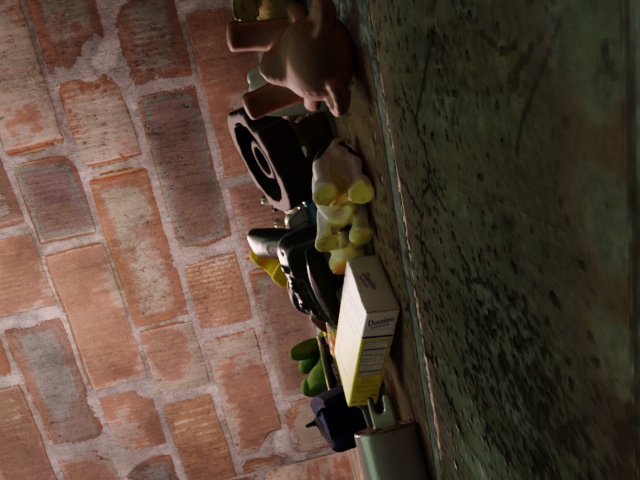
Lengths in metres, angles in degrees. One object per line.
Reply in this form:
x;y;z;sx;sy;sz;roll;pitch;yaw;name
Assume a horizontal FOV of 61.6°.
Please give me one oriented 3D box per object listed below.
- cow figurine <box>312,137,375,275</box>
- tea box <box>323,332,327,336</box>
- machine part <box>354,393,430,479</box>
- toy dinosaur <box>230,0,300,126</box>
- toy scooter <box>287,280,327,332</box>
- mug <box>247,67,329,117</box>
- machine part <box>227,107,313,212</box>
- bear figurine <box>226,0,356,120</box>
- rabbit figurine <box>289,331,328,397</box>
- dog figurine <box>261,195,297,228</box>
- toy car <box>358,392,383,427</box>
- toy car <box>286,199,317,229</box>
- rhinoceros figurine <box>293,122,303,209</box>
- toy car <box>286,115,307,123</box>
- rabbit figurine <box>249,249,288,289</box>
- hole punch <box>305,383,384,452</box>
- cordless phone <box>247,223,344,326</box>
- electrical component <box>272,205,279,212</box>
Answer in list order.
0.023;-0.035;0.645;0.167;0.068;0.098;86;176;-48;cow figurine
0.028;0.121;1.055;0.098;0.068;0.169;-107;7;-50;tea box
0.096;0.305;0.630;0.079;0.079;0.243;95;162;-76;machine part
-0.080;-0.366;0.753;0.470;0.105;0.199;80;175;-47;toy dinosaur
0.018;0.098;0.902;0.183;0.075;0.135;47;-160;-18;toy scooter
-0.040;-0.207;0.702;0.109;0.107;0.081;82;172;-68;mug
-0.072;-0.126;0.807;0.179;0.056;0.179;53;164;23;machine part
-0.033;-0.183;0.565;0.196;0.132;0.120;-97;-6;-68;bear figurine
0.024;0.253;1.134;0.170;0.159;0.121;-85;-20;-46;rabbit figurine
-0.037;-0.107;1.137;0.172;0.121;0.190;43;148;10;dog figurine
0.095;0.286;0.760;0.089;0.053;0.202;60;-170;-66;toy car
-0.002;-0.003;0.849;0.162;0.103;0.109;-105;3;-49;toy car
-0.043;-0.119;0.953;0.190;0.112;0.073;57;172;-5;rhinoceros figurine
-0.067;-0.325;1.056;0.073;0.056;0.201;50;-152;-84;toy car
-0.029;0.017;1.096;0.122;0.173;0.162;34;-176;41;rabbit figurine
0.046;0.272;0.890;0.116;0.142;0.092;-162;57;-69;hole punch
-0.029;0.045;0.783;0.184;0.089;0.146;6;129;45;cordless phone
-0.053;-0.132;1.050;0.058;0.115;0.134;-118;14;-66;electrical component
